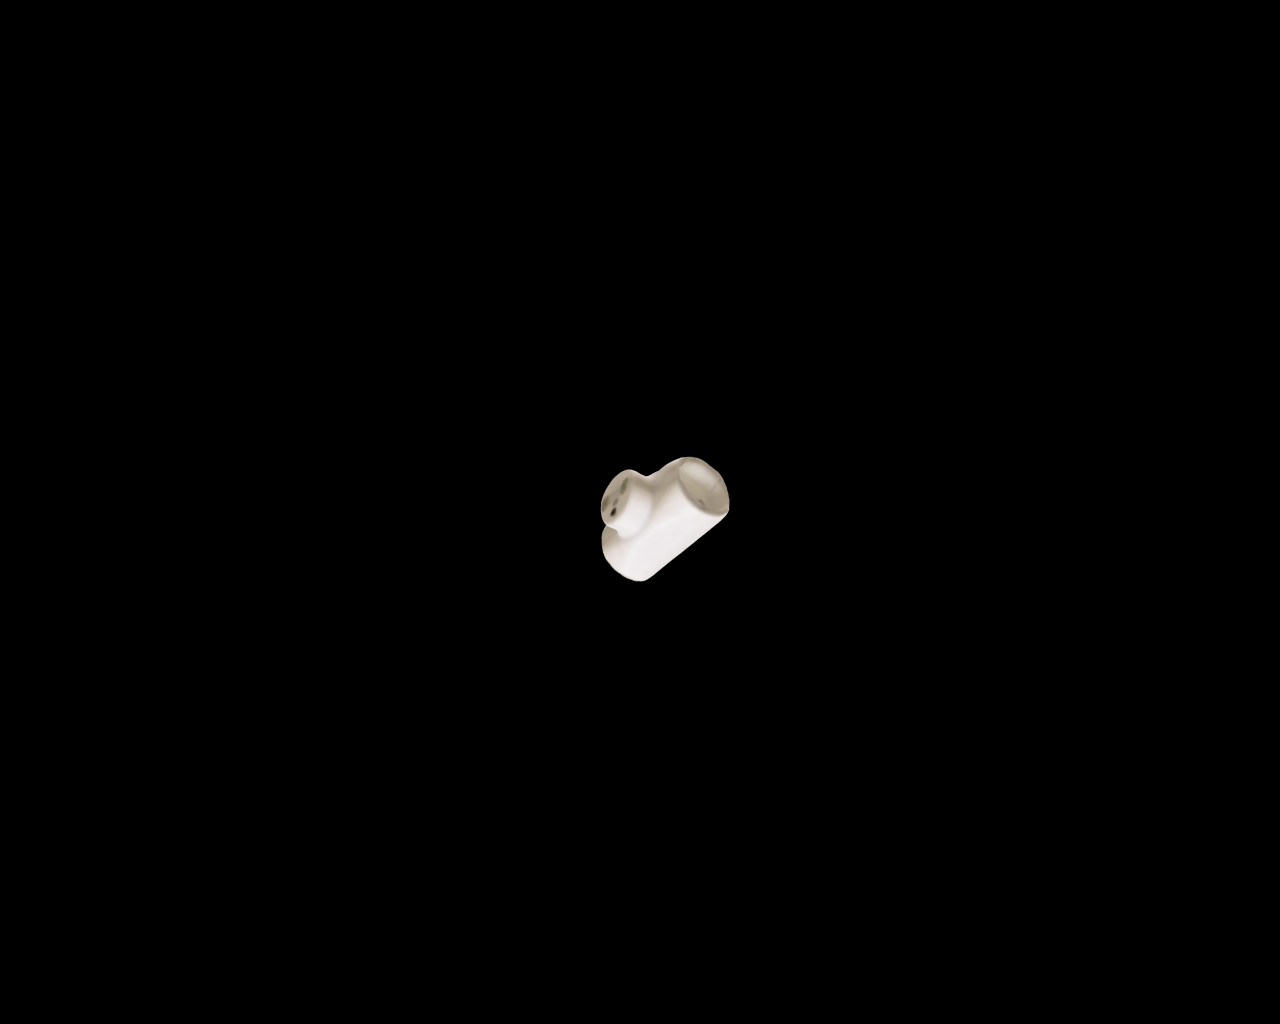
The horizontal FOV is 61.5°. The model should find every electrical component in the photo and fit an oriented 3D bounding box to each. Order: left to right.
[{"bbox_3d":[0.001,-0.003,0.650,0.079,0.044,0.077,27,-49,-26],"label":"electrical component"}]
